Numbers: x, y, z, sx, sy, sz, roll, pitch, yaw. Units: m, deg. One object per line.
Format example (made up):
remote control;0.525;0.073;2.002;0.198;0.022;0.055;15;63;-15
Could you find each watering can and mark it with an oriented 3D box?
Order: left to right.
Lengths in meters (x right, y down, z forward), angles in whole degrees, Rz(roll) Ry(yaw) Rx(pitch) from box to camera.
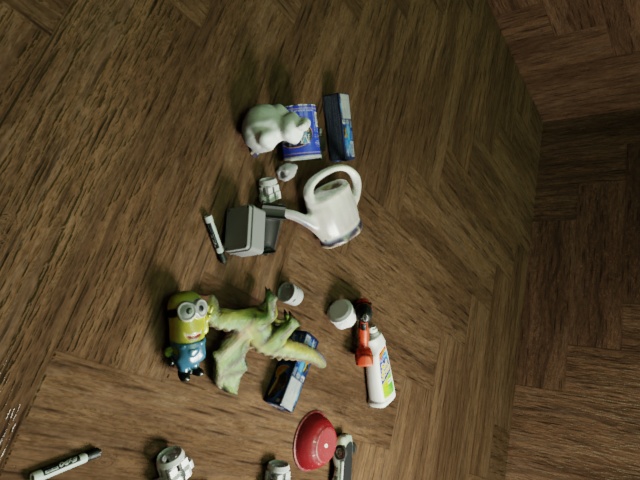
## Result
watering can;0.004;-0.073;1.452;0.353;0.104;0.221;-36;116;-33

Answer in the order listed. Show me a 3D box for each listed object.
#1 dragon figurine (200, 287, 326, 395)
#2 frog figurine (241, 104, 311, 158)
dragon figurine;-0.153;0.257;1.225;0.245;0.123;0.404;-43;117;-18
frog figurine;-0.110;-0.276;1.262;0.120;0.159;0.140;56;48;-33
